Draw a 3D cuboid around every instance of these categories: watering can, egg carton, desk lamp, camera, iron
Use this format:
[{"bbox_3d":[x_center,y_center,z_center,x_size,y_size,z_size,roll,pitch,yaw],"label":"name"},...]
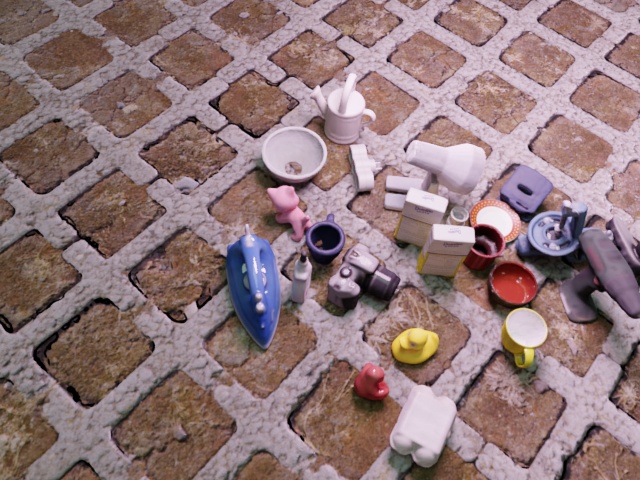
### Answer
[{"bbox_3d":[0.059,-0.350,1.495,0.173,0.194,0.101,0,60,-4],"label":"watering can"},{"bbox_3d":[0.211,0.376,1.159,0.107,0.069,0.150,26,61,10],"label":"egg carton"},{"bbox_3d":[0.273,-0.154,1.388,0.203,0.213,0.118,7,60,0],"label":"desk lamp"},{"bbox_3d":[0.105,0.090,1.298,0.136,0.101,0.143,28,62,12],"label":"camera"},{"bbox_3d":[-0.140,0.097,1.250,0.119,0.141,0.258,-10,61,-10],"label":"iron"}]

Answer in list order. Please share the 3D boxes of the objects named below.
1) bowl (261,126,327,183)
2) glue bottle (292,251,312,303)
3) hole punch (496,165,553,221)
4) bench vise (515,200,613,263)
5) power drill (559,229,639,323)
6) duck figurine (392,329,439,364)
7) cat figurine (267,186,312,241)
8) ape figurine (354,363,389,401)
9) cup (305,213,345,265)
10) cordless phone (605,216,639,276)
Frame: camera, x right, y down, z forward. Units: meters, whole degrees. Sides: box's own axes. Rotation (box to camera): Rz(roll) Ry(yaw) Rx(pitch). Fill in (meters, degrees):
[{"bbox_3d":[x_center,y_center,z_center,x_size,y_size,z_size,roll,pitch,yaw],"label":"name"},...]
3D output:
[{"bbox_3d":[-0.067,-0.206,1.471,0.167,0.075,0.167,2,60,-3],"label":"bowl"},{"bbox_3d":[-0.039,0.071,1.255,0.037,0.173,0.078,10,60,2],"label":"glue bottle"},{"bbox_3d":[0.522,-0.120,1.459,0.108,0.091,0.101,37,64,16],"label":"hole punch"},{"bbox_3d":[0.587,-0.033,1.340,0.207,0.220,0.121,-14,62,-12],"label":"bench vise"},{"bbox_3d":[0.618,0.102,1.270,0.075,0.208,0.229,-5,60,-7],"label":"power drill"},{"bbox_3d":[0.211,0.220,1.240,0.104,0.086,0.077,-11,61,-11],"label":"duck figurine"},{"bbox_3d":[-0.068,-0.077,1.371,0.067,0.118,0.127,-37,69,-22],"label":"cat figurine"},{"bbox_3d":[0.110,0.290,1.187,0.076,0.092,0.077,-6,60,-8],"label":"ape figurine"},{"bbox_3d":[0.012,0.005,1.343,0.091,0.095,0.118,11,60,2],"label":"cup"},{"bbox_3d":[0.755,-0.009,1.359,0.094,0.185,0.147,-10,61,-10],"label":"cordless phone"}]
